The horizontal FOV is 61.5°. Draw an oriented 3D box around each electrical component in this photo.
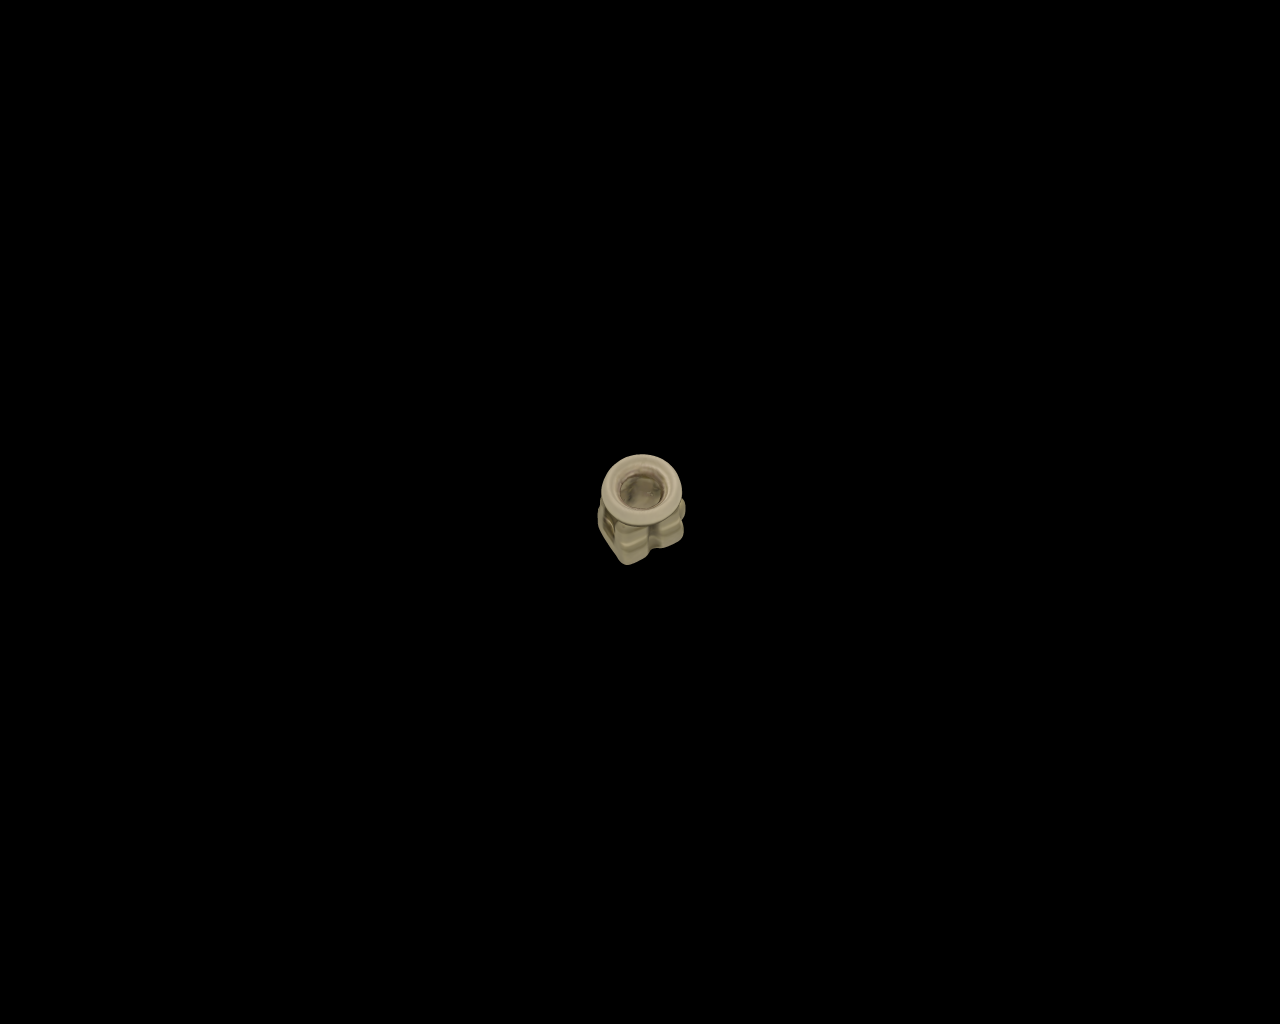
[{"bbox_3d":[0.001,-0.003,0.650,0.066,0.048,0.055,-26,-30,-16],"label":"electrical component"}]
